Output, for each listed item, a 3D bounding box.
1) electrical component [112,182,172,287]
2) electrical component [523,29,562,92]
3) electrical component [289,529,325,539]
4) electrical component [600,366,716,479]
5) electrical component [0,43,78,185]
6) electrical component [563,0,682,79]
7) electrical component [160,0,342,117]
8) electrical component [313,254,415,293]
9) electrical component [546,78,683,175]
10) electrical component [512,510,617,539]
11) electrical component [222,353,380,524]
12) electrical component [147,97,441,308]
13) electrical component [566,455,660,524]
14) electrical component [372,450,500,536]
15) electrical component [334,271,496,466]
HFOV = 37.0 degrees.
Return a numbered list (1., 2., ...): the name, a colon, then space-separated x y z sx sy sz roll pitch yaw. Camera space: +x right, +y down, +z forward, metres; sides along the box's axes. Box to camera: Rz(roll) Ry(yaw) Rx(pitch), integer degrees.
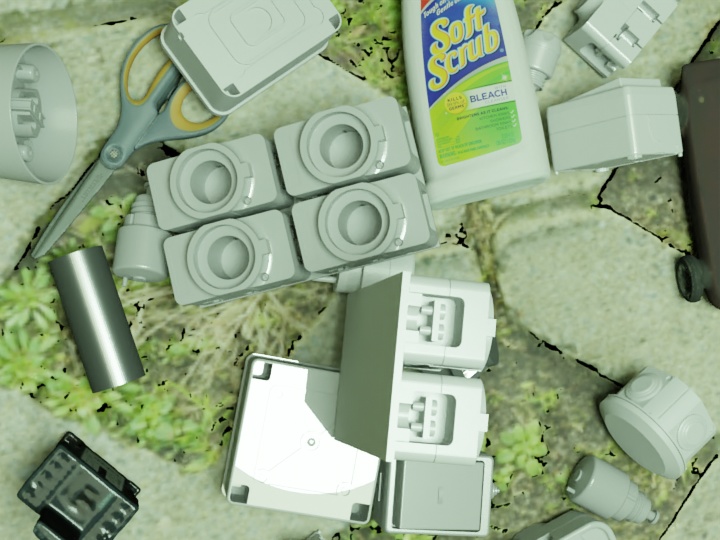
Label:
1. electrical component: -0.158 -0.026 0.793 0.040 0.040 0.078 7 73 -9
2. electrical component: 0.136 -0.157 0.851 0.035 0.035 0.061 19 88 -9
3. electrical component: -0.029 0.242 0.794 0.061 0.062 0.096 -40 95 -9
4. electrical component: 0.230 0.118 0.835 0.051 0.080 0.080 -40 95 -14
5. electrical component: -0.240 -0.110 0.755 0.064 0.099 0.099 2 88 -4
6. electrical component: 0.210 -0.208 0.856 0.056 0.050 0.089 41 82 -6
7. electrical component: -0.081 -0.174 0.793 0.113 0.057 0.078 -38 95 -20
8. electrical component: 0.000 0.000 0.812 0.074 0.052 0.138 6 88 -9
9. electrical component: 0.190 -0.110 0.832 0.062 0.096 0.061 -7 89 -39
10. electrical component: 0.148 0.228 0.826 0.095 0.059 0.053 -26 92 -9
11. electrical component: -0.039 0.125 0.800 0.109 0.056 0.108 11 86 -9
12. electrical component: -0.048 -0.046 0.766 0.186 0.060 0.105 -14 85 11
13. electrical component: 0.200 0.177 0.846 0.078 0.040 0.040 29 84 -8
14. electrical component: 0.062 0.166 0.813 0.096 0.061 0.061 5 87 -9
15. electrical component: 0.032 0.064 0.690 0.060 0.186 0.105 7 84 -10
